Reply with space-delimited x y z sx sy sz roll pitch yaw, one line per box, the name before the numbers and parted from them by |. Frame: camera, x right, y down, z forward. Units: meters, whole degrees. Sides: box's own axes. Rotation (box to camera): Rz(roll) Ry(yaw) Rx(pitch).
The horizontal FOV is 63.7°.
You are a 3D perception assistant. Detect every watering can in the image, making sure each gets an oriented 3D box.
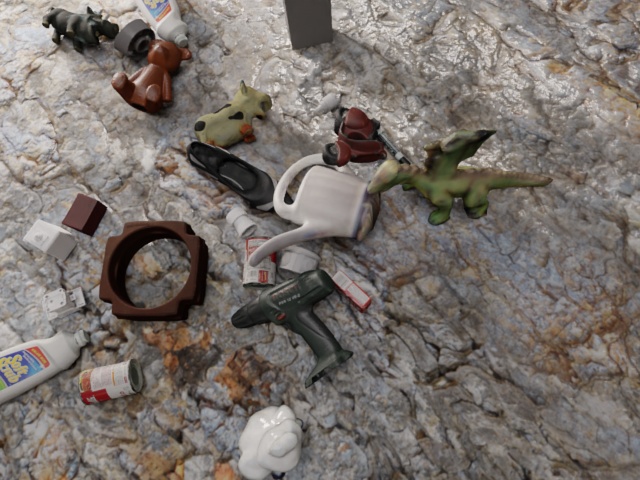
watering can | 0.003 -0.054 1.063 0.225 0.101 0.356 15 51 8

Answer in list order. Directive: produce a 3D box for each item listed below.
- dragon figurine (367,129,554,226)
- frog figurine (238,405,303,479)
dragon figurine | 0.294 -0.139 1.036 0.410 0.238 0.124 -12 67 1
frog figurine | -0.091 0.363 0.915 0.124 0.157 0.138 40 78 16
